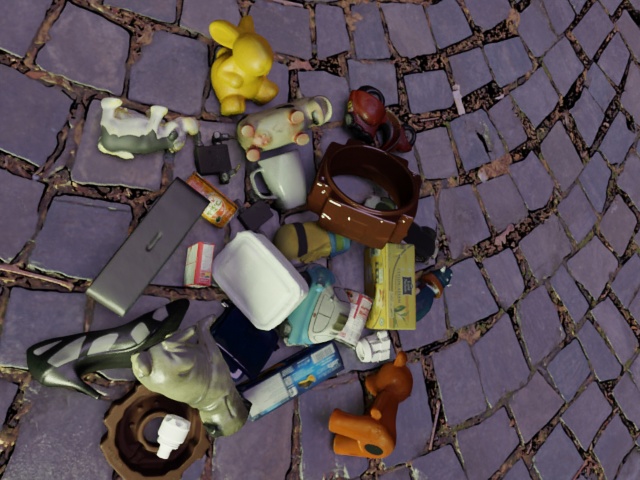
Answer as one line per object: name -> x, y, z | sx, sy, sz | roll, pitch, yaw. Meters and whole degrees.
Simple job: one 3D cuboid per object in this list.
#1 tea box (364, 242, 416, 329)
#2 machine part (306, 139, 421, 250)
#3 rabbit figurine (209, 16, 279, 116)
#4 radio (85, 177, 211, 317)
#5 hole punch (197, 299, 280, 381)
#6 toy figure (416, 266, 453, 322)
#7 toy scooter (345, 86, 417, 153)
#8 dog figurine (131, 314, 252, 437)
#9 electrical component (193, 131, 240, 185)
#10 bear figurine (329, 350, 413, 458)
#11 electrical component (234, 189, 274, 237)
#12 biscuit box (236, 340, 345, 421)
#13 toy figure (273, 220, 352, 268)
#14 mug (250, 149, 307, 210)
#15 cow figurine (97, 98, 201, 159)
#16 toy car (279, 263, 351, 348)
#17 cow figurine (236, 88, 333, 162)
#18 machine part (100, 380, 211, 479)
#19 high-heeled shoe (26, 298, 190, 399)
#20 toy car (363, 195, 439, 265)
tea box -> 0.139, 0.094, 1.079 | 0.068, 0.098, 0.169 | 3, 83, -23
machine part -> 0.088, -0.094, 1.035 | 0.201, 0.087, 0.201 | 21, 46, -2
rabbit figurine -> -0.131, -0.326, 0.981 | 0.122, 0.173, 0.162 | -17, 94, -21
radio -> -0.283, 0.014, 0.882 | 0.073, 0.131, 0.229 | 39, 69, -14
hole punch -> -0.138, 0.177, 0.949 | 0.142, 0.092, 0.116 | 43, 64, -9
toy figure -> 0.226, 0.110, 1.138 | 0.058, 0.064, 0.154 | 33, 59, 23
toy scooter -> 0.116, -0.226, 1.132 | 0.183, 0.075, 0.135 | 40, 70, -19
dog figurine -> -0.192, 0.231, 0.818 | 0.172, 0.121, 0.190 | -23, 88, -56
electrical component -> -0.191, -0.154, 0.996 | 0.078, 0.045, 0.102 | -2, 83, -26
bear figurine -> 0.105, 0.309, 1.035 | 0.132, 0.120, 0.196 | 5, 45, 17
electrical component -> -0.121, -0.047, 1.024 | 0.063, 0.021, 0.094 | -39, 98, -25
biscuit box -> -0.055, 0.252, 0.986 | 0.203, 0.063, 0.059 | -24, 92, -26
toy figure -> -0.004, -0.003, 1.040 | 0.180, 0.082, 0.089 | -19, 79, -21
mug -> -0.073, -0.109, 1.025 | 0.109, 0.081, 0.107 | -26, 103, -30
cow figurine -> -0.297, -0.185, 0.941 | 0.167, 0.068, 0.098 | 6, 85, -20
toy car -> 0.001, 0.129, 0.986 | 0.109, 0.103, 0.161 | 32, 77, -56
cow figurine -> -0.066, -0.226, 1.031 | 0.195, 0.127, 0.085 | -21, 123, -10
machine part -> -0.269, 0.312, 0.885 | 0.179, 0.056, 0.179 | 3, 82, -24
high-heeled shoe -> -0.344, 0.153, 0.885 | 0.145, 0.086, 0.249 | 31, 48, 15
toy car -> 0.170, -0.020, 1.135 | 0.201, 0.056, 0.073 | 34, 64, -18
